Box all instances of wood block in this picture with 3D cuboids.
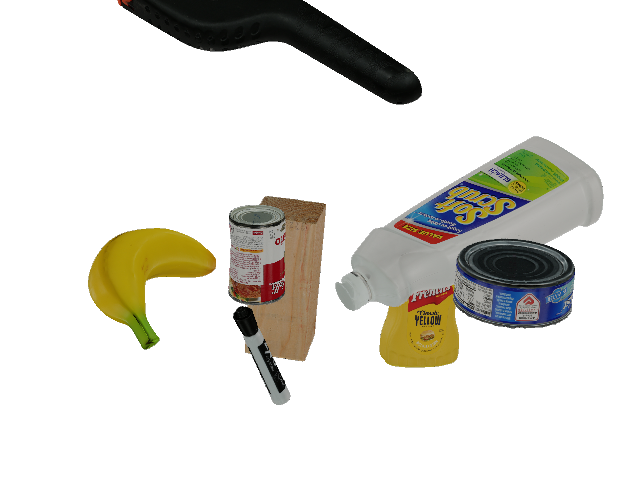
[{"bbox_3d":[-0.050,0.052,1.498,0.090,0.206,0.090,8,22,6],"label":"wood block"}]

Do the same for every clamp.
[{"bbox_3d":[-0.028,-0.150,0.682,0.210,0.164,0.036,-1,-36,-1],"label":"clamp"}]

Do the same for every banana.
[{"bbox_3d":[-0.123,0.023,0.759,0.037,0.069,0.197,-35,8,15],"label":"banana"}]

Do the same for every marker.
[{"bbox_3d":[-0.055,0.109,1.008,0.020,0.121,0.020,-13,36,10],"label":"marker"}]

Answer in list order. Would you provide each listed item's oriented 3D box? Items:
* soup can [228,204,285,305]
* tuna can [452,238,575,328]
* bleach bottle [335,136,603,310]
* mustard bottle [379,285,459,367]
[{"bbox_3d":[-0.075,0.016,1.259,0.068,0.102,0.068,1,23,-1],"label":"soup can"},{"bbox_3d":[0.140,0.029,0.770,0.086,0.034,0.086,1,23,-1],"label":"tuna can"},{"bbox_3d":[0.129,-0.004,0.966,0.250,0.068,0.103,-29,45,-19],"label":"bleach bottle"},{"bbox_3d":[0.126,0.057,1.298,0.096,0.192,0.058,0,14,-12],"label":"mustard bottle"}]
